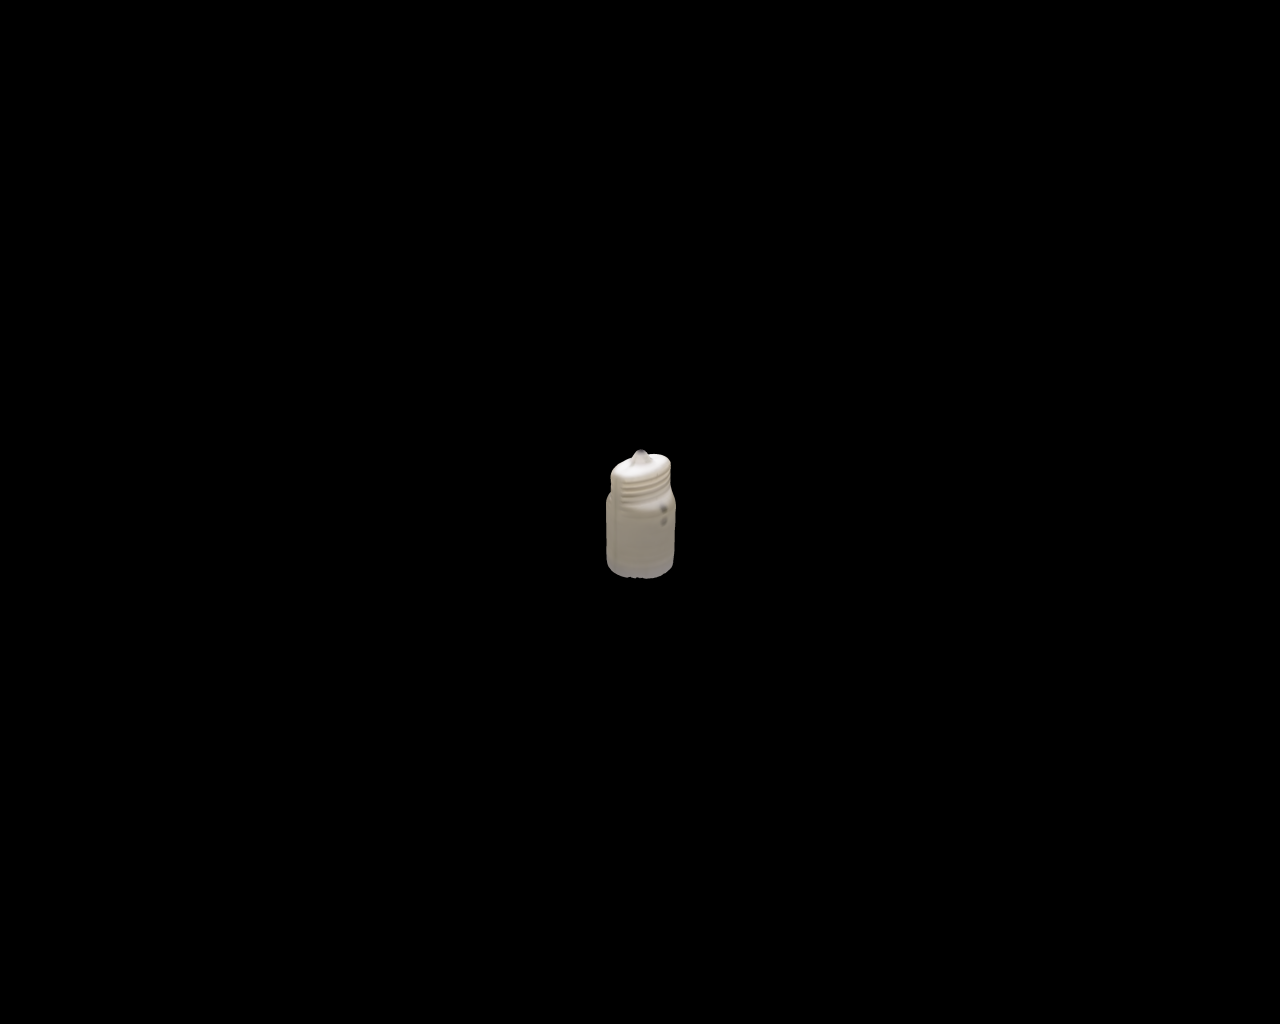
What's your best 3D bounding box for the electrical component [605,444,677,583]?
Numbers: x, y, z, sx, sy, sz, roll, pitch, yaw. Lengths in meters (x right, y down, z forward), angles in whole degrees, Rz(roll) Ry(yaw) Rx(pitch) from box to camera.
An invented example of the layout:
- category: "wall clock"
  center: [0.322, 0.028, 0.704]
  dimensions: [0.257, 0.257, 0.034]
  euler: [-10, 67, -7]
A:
- category: "electrical component"
  center: [0.001, -0.003, 0.650]
  dimensions: [0.043, 0.080, 0.043]
  euler: [0, 28, 0]
